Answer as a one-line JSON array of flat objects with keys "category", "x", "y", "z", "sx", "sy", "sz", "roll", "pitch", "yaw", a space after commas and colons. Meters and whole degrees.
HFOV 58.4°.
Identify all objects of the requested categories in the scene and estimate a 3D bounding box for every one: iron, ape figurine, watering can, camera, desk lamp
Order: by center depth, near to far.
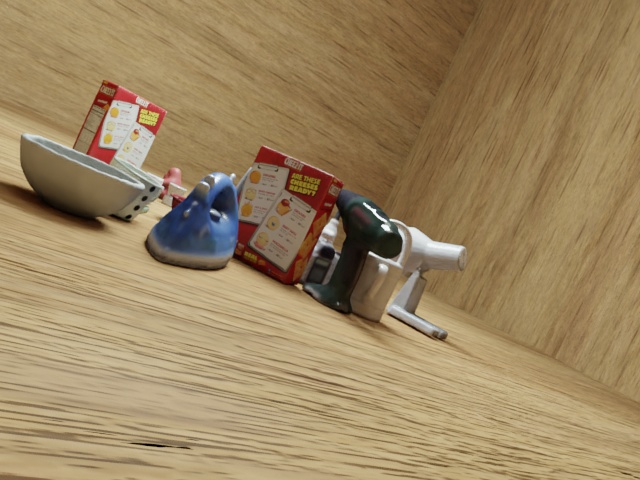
[{"category": "iron", "x": -0.172, "y": -0.042, "z": 0.849, "sx": 0.118, "sy": 0.141, "sz": 0.258, "roll": 25, "pitch": 2, "yaw": -2}, {"category": "watering can", "x": 0.108, "y": 0.050, "z": 1.118, "sx": 0.101, "sy": 0.194, "sz": 0.172, "roll": 24, "pitch": 3, "yaw": -27}, {"category": "camera", "x": -0.024, "y": 0.035, "z": 1.217, "sx": 0.136, "sy": 0.101, "sz": 0.144, "roll": 27, "pitch": 3, "yaw": 43}, {"category": "desk lamp", "x": 0.236, "y": 0.090, "z": 1.328, "sx": 0.202, "sy": 0.213, "sz": 0.118, "roll": 27, "pitch": 3, "yaw": 34}, {"category": "ape figurine", "x": -0.396, "y": -0.148, "z": 1.517, "sx": 0.075, "sy": 0.092, "sz": 0.078, "roll": 27, "pitch": 3, "yaw": 39}]

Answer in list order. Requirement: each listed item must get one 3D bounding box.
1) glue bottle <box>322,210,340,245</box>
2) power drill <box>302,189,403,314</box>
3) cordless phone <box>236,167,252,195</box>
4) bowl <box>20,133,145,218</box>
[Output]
[{"category": "glue bottle", "x": 0.013, "y": 0.005, "z": 1.380, "sx": 0.037, "sy": 0.173, "sz": 0.078, "roll": 25, "pitch": 2, "yaw": 4}, {"category": "power drill", "x": 0.052, "y": 0.018, "z": 1.052, "sx": 0.076, "sy": 0.208, "sz": 0.228, "roll": 24, "pitch": 3, "yaw": -32}, {"category": "cordless phone", "x": -0.231, "y": -0.125, "z": 1.577, "sx": 0.094, "sy": 0.185, "sz": 0.147, "roll": 25, "pitch": 2, "yaw": -4}, {"category": "bowl", "x": -0.331, "y": -0.076, "z": 0.779, "sx": 0.167, "sy": 0.075, "sz": 0.167, "roll": 25, "pitch": 2, "yaw": -1}]
